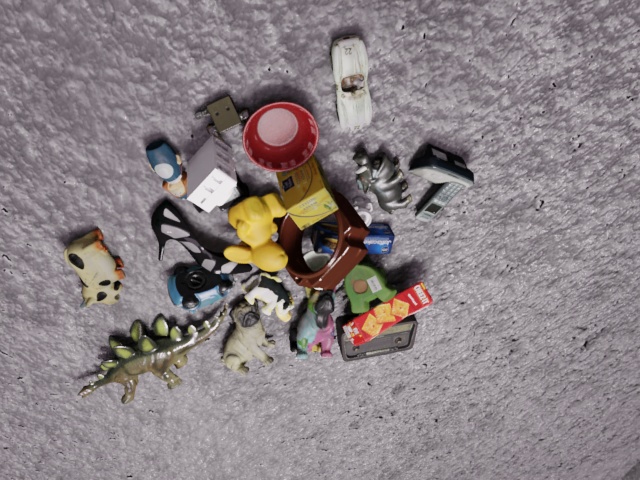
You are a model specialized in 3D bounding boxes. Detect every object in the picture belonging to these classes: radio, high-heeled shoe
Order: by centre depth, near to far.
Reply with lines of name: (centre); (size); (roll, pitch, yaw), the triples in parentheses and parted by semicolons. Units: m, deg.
high-heeled shoe: (-0.267, -0.005, 1.245); (0.249, 0.086, 0.145); (10, 100, -21)
radio: (0.164, 0.276, 1.577); (0.230, 0.073, 0.130); (-7, 128, -8)

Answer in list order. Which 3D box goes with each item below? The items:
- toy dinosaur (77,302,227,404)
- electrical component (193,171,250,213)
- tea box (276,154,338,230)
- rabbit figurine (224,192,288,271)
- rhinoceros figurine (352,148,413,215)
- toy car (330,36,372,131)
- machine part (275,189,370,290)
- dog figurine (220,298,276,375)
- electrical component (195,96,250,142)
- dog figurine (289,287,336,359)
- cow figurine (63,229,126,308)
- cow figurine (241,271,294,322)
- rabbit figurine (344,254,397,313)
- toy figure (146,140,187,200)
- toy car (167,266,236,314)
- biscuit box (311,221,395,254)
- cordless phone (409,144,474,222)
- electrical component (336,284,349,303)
toy dinosaur: (-0.436, 0.303, 1.427); (0.472, 0.105, 0.198); (-25, 126, -1)
electrical component: (-0.224, -0.104, 1.197); (0.119, 0.048, 0.074); (-28, 128, 8)
tea box: (-0.031, -0.112, 1.164); (0.098, 0.170, 0.068); (-30, 130, 8)
rabbit figurine: (-0.143, -0.003, 1.212); (0.162, 0.122, 0.173); (-28, 89, 25)
rhinoceros figurine: (0.143, -0.141, 1.255); (0.112, 0.073, 0.190); (-24, 132, 18)
toy car: (0.065, -0.315, 1.104); (0.073, 0.056, 0.201); (-13, 129, -4)
machine part: (-0.003, -0.004, 1.227); (0.201, 0.202, 0.087); (-48, 148, 22)
dog figurine: (-0.222, 0.253, 1.458); (0.172, 0.121, 0.190); (-24, 115, 0)
electrical component: (-0.194, -0.248, 1.099); (0.102, 0.045, 0.078); (-30, 100, 6)
dog figurine: (-0.014, 0.207, 1.467); (0.108, 0.192, 0.219); (6, 91, -15)
cow figurine: (-0.521, 0.079, 1.241); (0.127, 0.086, 0.194); (-22, 132, -5)
cow figurine: (-0.118, 0.145, 1.411); (0.098, 0.068, 0.167); (-42, 127, 11)
rabbit figurine: (0.117, 0.104, 1.392); (0.121, 0.159, 0.170); (-39, 168, 14)
toy figure: (-0.317, -0.139, 1.144); (0.064, 0.058, 0.154); (7, 139, 29)
toy car: (-0.291, 0.119, 1.330); (0.162, 0.109, 0.102); (-18, 153, -15)
biscuit box: (0.083, -0.005, 1.347); (0.203, 0.059, 0.062); (0, 127, -15)
cordless phone: (0.262, -0.124, 1.292); (0.146, 0.089, 0.184); (16, 130, -25)
electrical component: (0.088, 0.134, 1.480); (0.094, 0.021, 0.063); (-42, 125, 18)
